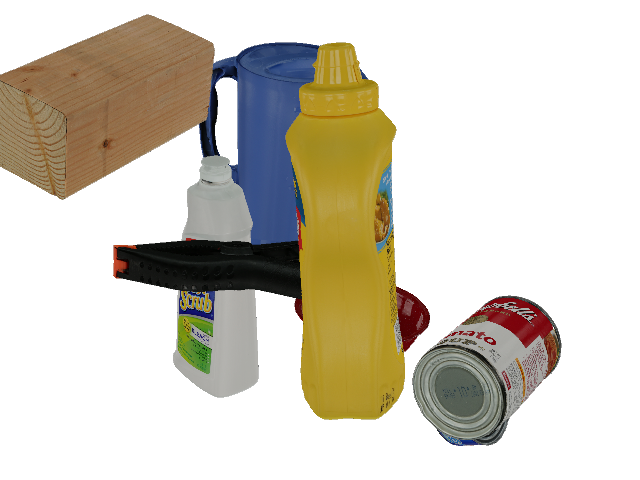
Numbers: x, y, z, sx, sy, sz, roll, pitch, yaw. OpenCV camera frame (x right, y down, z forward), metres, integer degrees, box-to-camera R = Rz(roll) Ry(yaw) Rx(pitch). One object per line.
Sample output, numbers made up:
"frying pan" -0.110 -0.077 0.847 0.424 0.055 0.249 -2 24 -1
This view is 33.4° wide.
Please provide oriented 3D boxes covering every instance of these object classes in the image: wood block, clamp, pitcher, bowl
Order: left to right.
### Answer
"wood block" -0.200 -0.132 1.008 0.090 0.091 0.205 27 38 21
"clamp" -0.062 0.023 0.863 0.210 0.036 0.164 1 11 -8
"pitcher" -0.046 -0.096 1.215 0.144 0.243 0.149 -20 38 -40
"bowl" 0.048 0.105 1.276 0.162 0.055 0.162 4 25 -2

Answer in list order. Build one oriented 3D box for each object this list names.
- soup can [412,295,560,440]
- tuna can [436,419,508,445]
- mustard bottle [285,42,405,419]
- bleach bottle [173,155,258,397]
"soup can" 0.114 0.086 0.727 0.069 0.068 0.102 0 16 33
"tuna can" 0.133 0.141 0.955 0.034 0.086 0.085 -13 -8 41
"mustard bottle" 0.014 -0.008 0.569 0.058 0.192 0.096 -1 18 8
"bleach bottle" -0.109 0.032 1.092 0.067 0.251 0.103 -19 33 -34
